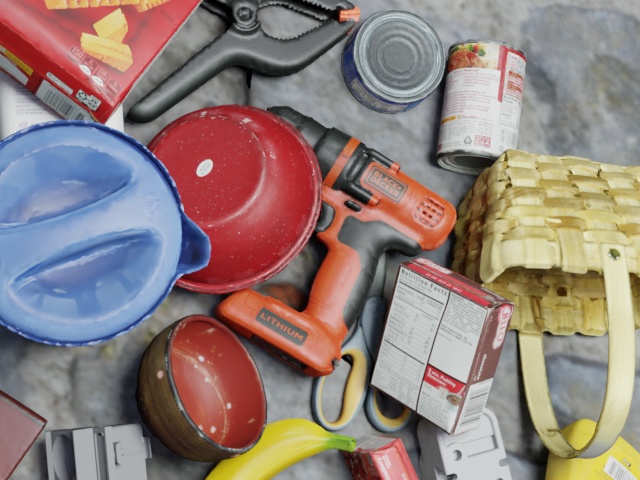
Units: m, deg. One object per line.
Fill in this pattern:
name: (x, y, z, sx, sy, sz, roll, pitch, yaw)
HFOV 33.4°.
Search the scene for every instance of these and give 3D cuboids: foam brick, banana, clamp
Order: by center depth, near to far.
foam brick: (-0.235, 0.140, 0.778, 0.053, 0.078, 0.051, 35, 76, -6)
banana: (-0.064, 0.203, 0.824, 0.197, 0.070, 0.037, -44, 139, -10)
clamp: (-0.072, -0.191, 0.889, 0.209, 0.036, 0.164, -11, 83, -16)

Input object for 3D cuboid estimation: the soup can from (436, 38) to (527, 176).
soup can: (0.138, -0.113, 0.916, 0.068, 0.069, 0.102, 10, 80, -13)

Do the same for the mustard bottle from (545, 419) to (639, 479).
mustard bottle: (0.206, 0.239, 0.848, 0.096, 0.058, 0.191, 44, 46, -5)

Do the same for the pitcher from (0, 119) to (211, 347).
pitcher: (-0.181, 0.009, 0.723, 0.145, 0.243, 0.149, -41, 93, -17)

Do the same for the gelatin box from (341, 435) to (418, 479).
gelatin box: (0.052, 0.193, 0.839, 0.030, 0.089, 0.073, -23, 89, -17)

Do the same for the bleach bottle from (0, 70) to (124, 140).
bleach bottle: (-0.204, -0.174, 0.840, 0.102, 0.068, 0.251, 0, 80, -17)

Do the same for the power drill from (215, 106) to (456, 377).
power drill: (-0.006, 0.001, 0.863, 0.184, 0.057, 0.187, 31, 76, 3)

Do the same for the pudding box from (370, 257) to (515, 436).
pudding box: (0.092, 0.081, 0.826, 0.039, 0.090, 0.113, -7, 117, -47)

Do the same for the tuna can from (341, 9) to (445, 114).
tuna can: (0.064, -0.155, 0.921, 0.086, 0.034, 0.086, 2, 82, -15)

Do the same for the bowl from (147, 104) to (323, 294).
bowl: (-0.081, -0.043, 0.822, 0.162, 0.055, 0.162, -3, 70, 9)

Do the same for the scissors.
scissors: (0.059, 0.073, 0.896, 0.096, 0.016, 0.201, 28, 76, -11)

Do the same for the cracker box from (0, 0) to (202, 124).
cracker box: (-0.167, -0.209, 0.790, 0.164, 0.072, 0.213, 38, 63, -12)
